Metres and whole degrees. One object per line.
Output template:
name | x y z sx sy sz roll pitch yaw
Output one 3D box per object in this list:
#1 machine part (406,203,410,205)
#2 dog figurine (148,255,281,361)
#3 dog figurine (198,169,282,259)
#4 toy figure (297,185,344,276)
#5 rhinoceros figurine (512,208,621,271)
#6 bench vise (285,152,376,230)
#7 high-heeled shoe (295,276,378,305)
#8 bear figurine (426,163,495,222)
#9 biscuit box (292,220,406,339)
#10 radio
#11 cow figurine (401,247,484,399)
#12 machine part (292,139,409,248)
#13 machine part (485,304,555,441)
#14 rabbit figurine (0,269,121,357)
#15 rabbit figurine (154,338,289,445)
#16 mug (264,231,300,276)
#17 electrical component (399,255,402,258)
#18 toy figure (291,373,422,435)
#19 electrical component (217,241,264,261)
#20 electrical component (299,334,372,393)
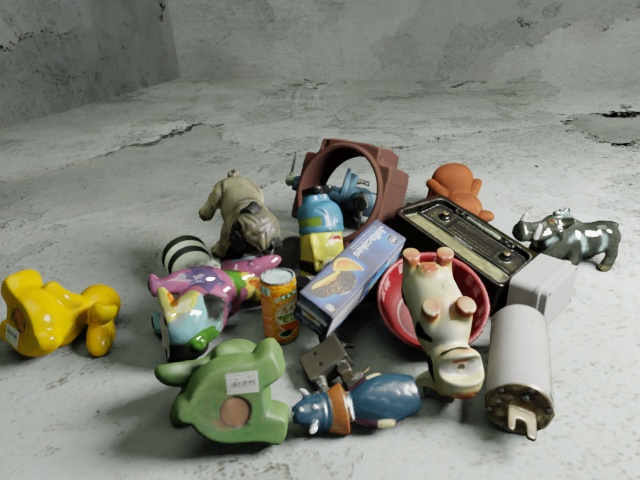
machine part | 0.207 -0.016 1.048 0.139 0.084 0.039 37 4 33
dog figurine | -0.151 0.092 0.847 0.219 0.108 0.192 -14 26 -25
dog figurine | -0.122 -0.054 0.896 0.121 0.172 0.190 -18 -4 -24
toy figure | 0.001 -0.003 0.940 0.082 0.180 0.089 -6 -5 -27
rhinoceros figurine | 0.433 -0.001 0.941 0.190 0.112 0.073 2 28 -5
bench vise | 0.037 -0.096 1.163 0.241 0.128 0.224 17 20 3
high-heeled shoe | 0.049 0.062 0.878 0.249 0.086 0.145 17 47 6
bear figurine | 0.293 -0.072 1.137 0.120 0.131 0.196 -5 44 2
biscuit box | 0.047 0.052 0.787 0.063 0.059 0.203 35 49 16
radio | 0.242 0.016 0.914 0.131 0.073 0.230 -23 49 -34
cow figurine | 0.154 0.115 0.691 0.085 0.127 0.195 -7 43 -4
machine part | 0.052 -0.083 1.015 0.202 0.201 0.087 17 5 33
machine part | 0.252 0.156 0.681 0.079 0.079 0.243 5 28 18
rabbit figurine | -0.384 0.110 0.844 0.163 0.121 0.173 14 13 29
rabbit figurine | -0.118 0.184 0.678 0.159 0.121 0.170 -15 9 -6
mug | -0.057 0.016 1.020 0.109 0.080 0.107 -7 18 -21
electrical component | 0.161 0.054 0.969 0.063 0.021 0.094 2 26 13
toy figure | 0.043 0.201 0.646 0.154 0.057 0.064 -11 21 -3
electrical component | -0.140 0.009 1.082 0.075 0.047 0.119 17 35 36
electrical component | 0.019 0.169 0.733 0.078 0.045 0.102 -40 31 -7
